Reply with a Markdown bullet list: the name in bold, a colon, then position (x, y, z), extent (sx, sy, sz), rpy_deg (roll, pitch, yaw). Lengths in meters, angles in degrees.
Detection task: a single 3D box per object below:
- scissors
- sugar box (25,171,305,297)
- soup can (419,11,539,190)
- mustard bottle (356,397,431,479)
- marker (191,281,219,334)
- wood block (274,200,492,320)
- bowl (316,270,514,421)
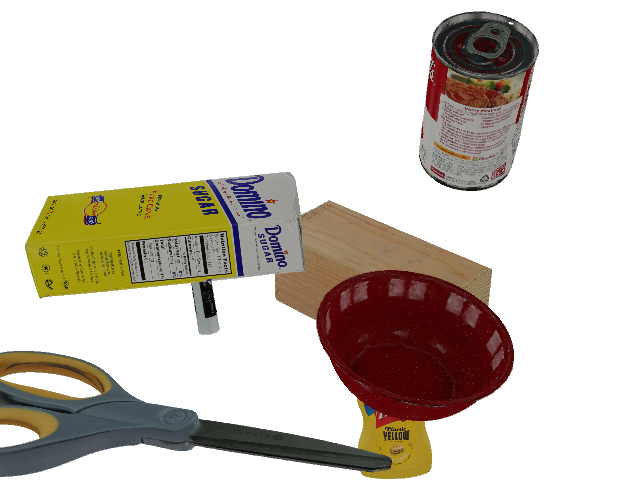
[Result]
- **scissors**: position (-0.080, 0.088, 0.460), extent (0.202, 0.016, 0.096), rpy_deg (14, 27, 26)
- **sugar box**: position (-0.101, -0.006, 0.719), extent (0.176, 0.048, 0.093), rpy_deg (-8, 24, -1)
- **soup can**: position (0.104, -0.092, 0.714), extent (0.068, 0.068, 0.102), rpy_deg (0, -42, -2)
- **mustard bottle**: position (0.095, 0.210, 1.380), extent (0.096, 0.192, 0.058), rpy_deg (-2, 14, -1)
- **marker**: position (-0.107, 0.023, 0.937), extent (0.020, 0.121, 0.020), rpy_deg (-7, 12, 1)
- **wood block**: position (0.058, 0.045, 1.071), extent (0.206, 0.091, 0.090), rpy_deg (25, 38, 35)
- **bowl**: position (0.072, 0.095, 0.867), extent (0.162, 0.055, 0.162), rpy_deg (7, 35, -5)
